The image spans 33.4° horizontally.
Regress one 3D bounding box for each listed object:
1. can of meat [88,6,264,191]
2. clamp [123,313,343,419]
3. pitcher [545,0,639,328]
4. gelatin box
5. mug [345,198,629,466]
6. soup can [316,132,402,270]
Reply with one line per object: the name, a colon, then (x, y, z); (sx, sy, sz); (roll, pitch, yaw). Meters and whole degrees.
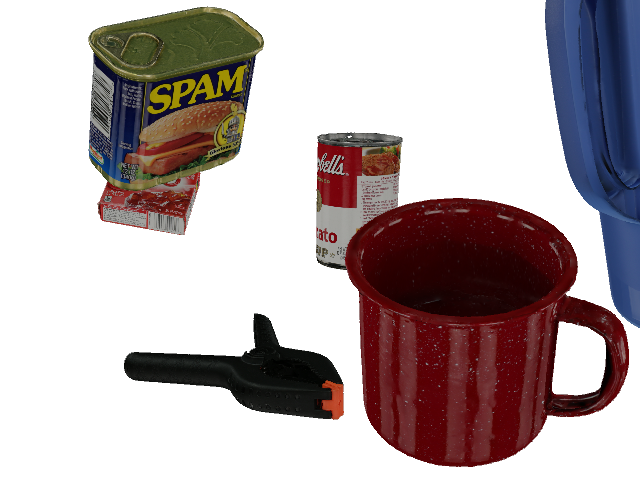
can of meat: (-0.090, -0.085, 0.645); (0.101, 0.084, 0.057); (-21, 50, -36)
clamp: (-0.050, 0.112, 0.956); (0.210, 0.036, 0.164); (11, 21, 39)
pitcher: (0.200, -0.068, 0.583); (0.149, 0.243, 0.145); (-7, 22, 9)
gelatin box: (-0.173, -0.047, 1.082); (0.089, 0.073, 0.030); (10, -44, 1)
mug: (0.069, 0.042, 0.446); (0.117, 0.081, 0.093); (10, 34, 20)
soup can: (0.031, -0.033, 0.858); (0.068, 0.102, 0.068); (1, 12, 0)
